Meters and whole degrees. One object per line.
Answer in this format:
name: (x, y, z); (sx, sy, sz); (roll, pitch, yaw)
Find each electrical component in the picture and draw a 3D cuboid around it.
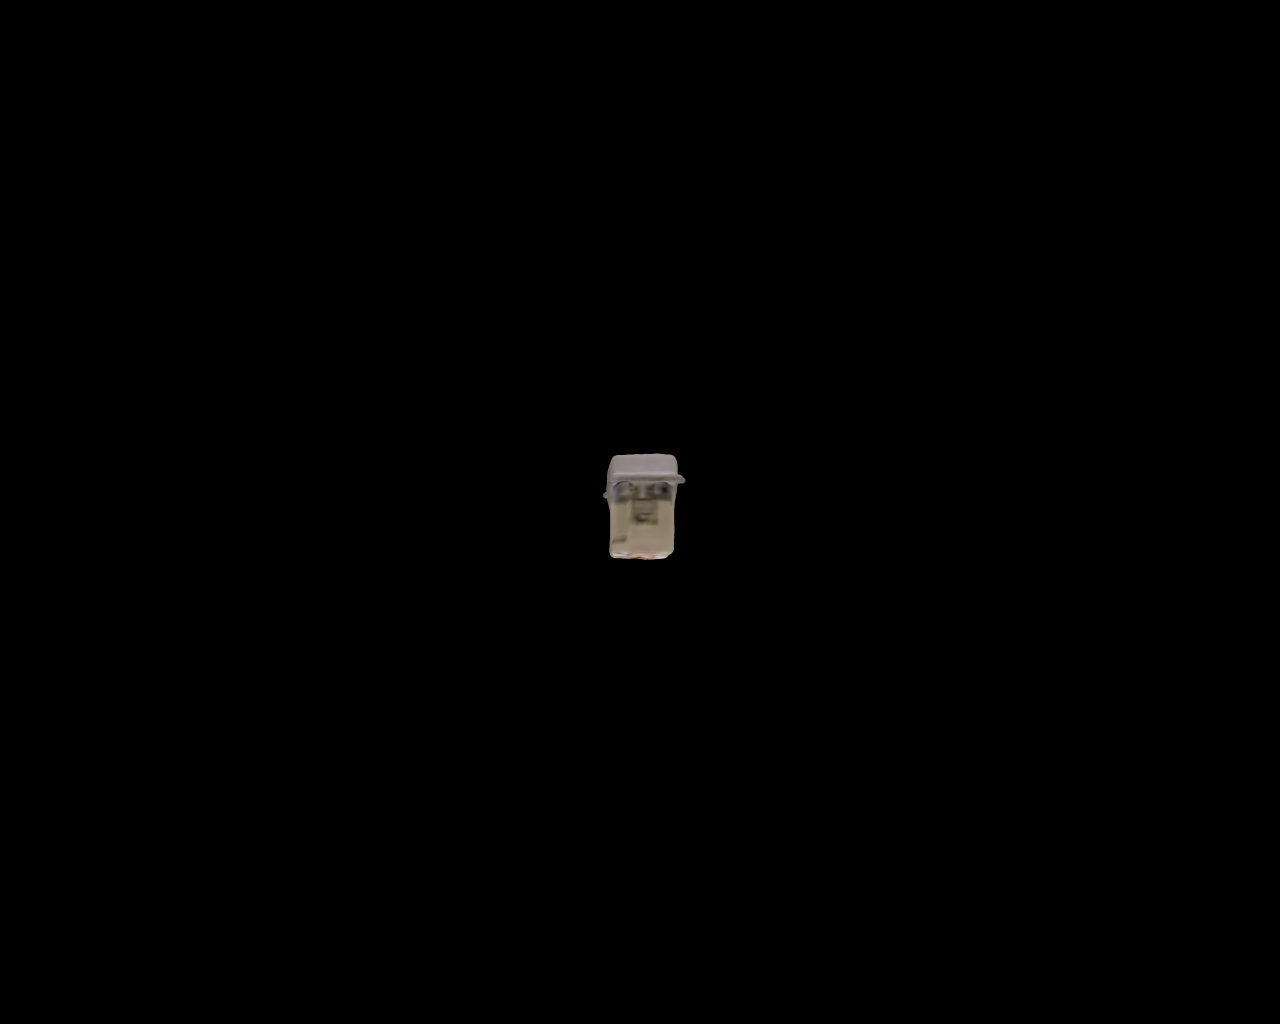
electrical component: (0.001, -0.003, 0.650); (0.042, 0.063, 0.081); (0, -7, -4)
